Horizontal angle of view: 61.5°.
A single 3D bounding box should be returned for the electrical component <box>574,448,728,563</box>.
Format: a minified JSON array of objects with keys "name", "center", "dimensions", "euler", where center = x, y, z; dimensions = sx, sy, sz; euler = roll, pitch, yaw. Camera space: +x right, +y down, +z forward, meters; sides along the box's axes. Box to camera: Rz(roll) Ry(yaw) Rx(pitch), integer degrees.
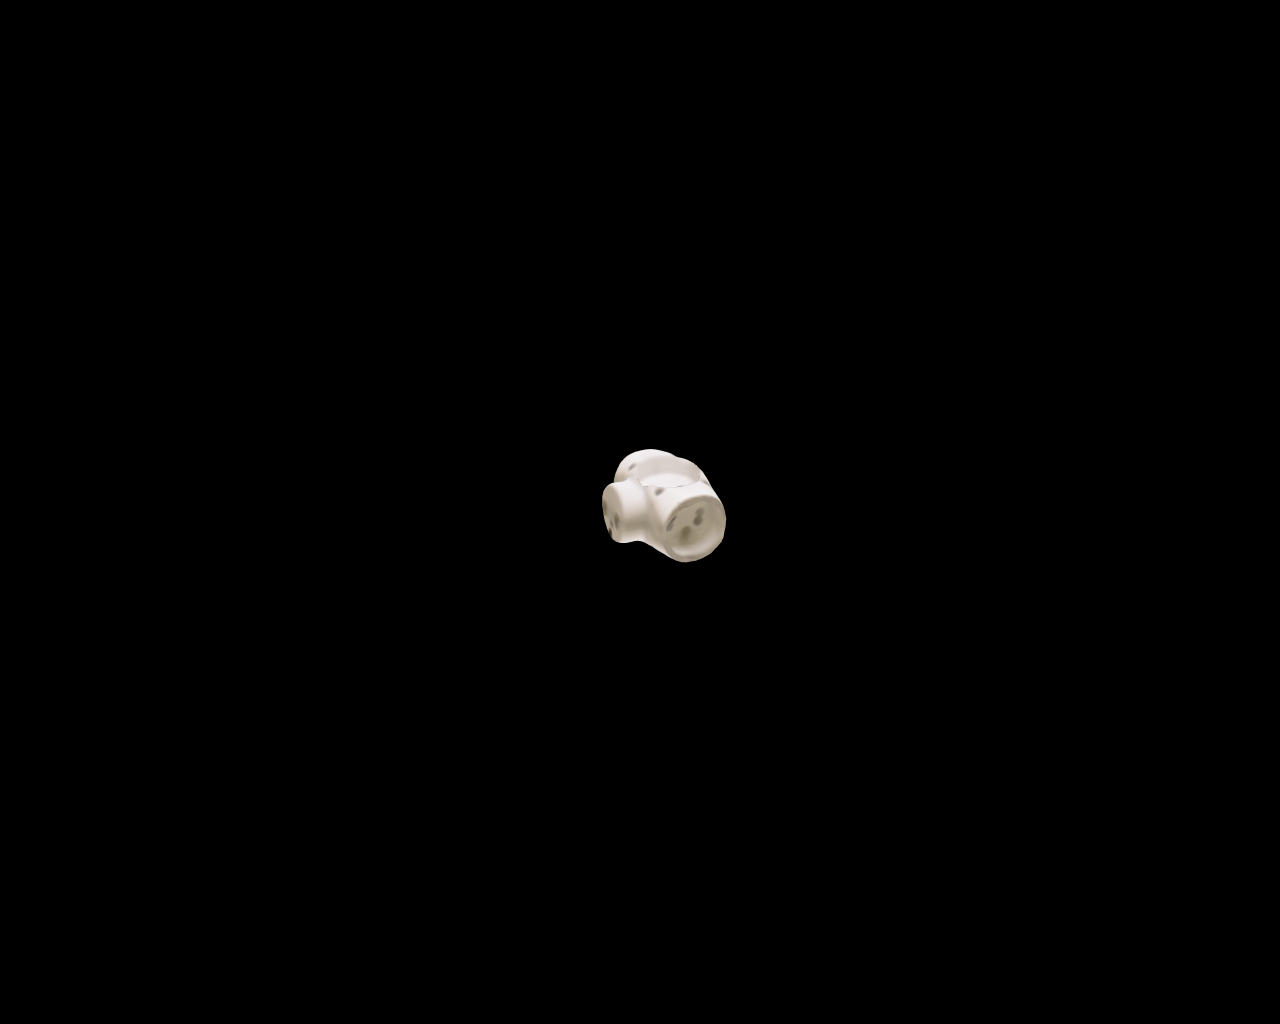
[{"name":"electrical component","center":[0.001,-0.003,0.650],"dimensions":[0.079,0.044,0.077],"euler":[-11,29,-21]}]
